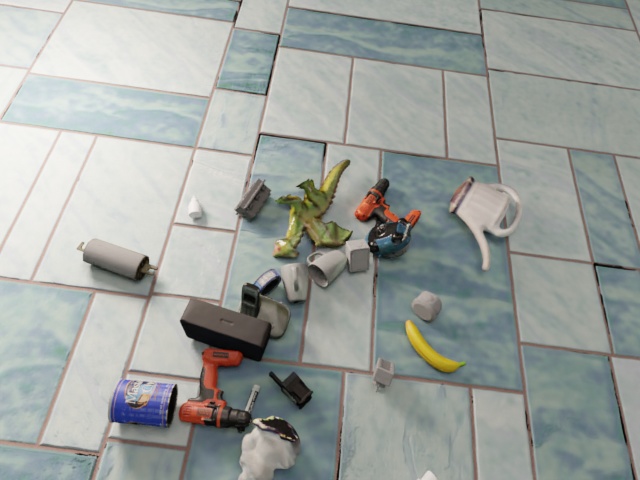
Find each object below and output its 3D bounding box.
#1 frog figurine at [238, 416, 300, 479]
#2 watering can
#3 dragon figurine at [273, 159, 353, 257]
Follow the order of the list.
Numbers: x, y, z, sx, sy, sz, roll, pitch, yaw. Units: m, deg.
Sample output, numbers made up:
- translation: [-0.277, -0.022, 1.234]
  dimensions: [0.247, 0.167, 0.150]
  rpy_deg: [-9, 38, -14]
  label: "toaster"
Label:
- translation: [-0.125, 0.516, 1.239]
  dimensions: [0.137, 0.123, 0.159]
  rpy_deg: [19, 94, -4]
  label: "frog figurine"
- translation: [0.520, -0.074, 1.662]
  dimensions: [0.225, 0.101, 0.354]
  rpy_deg: [30, 59, 13]
  label: "watering can"
- translation: [0.005, -0.082, 1.636]
  dimensions: [0.414, 0.120, 0.244]
  rpy_deg: [-34, 84, -22]
  label: "dragon figurine"
